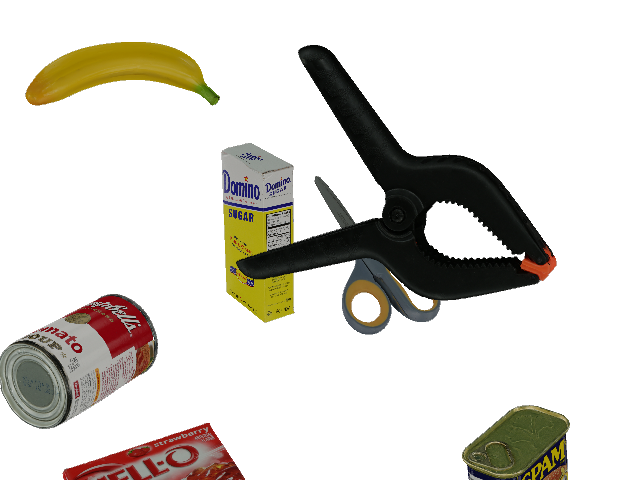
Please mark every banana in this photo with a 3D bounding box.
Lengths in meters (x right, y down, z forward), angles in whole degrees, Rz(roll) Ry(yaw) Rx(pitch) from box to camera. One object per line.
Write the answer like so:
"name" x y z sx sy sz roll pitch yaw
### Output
"banana" -0.194 -0.164 1.040 0.197 0.070 0.037 -6 -39 -30

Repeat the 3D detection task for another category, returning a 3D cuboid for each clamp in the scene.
"clamp" 0.052 -0.029 0.689 0.210 0.165 0.036 16 16 18

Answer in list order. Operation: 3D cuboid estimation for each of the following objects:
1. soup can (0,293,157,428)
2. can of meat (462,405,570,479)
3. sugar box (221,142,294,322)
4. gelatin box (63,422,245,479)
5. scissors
"soup can" -0.177 0.087 0.784 0.069 0.068 0.102 0 16 30
"can of meat" 0.170 0.203 0.909 0.058 0.084 0.101 13 31 41
"sugar box" -0.069 -0.009 1.167 0.048 0.176 0.093 -17 28 -29
"gelatin box" -0.088 0.141 0.582 0.089 0.030 0.073 -15 27 -20
"scissors" 0.026 0.016 0.996 0.096 0.016 0.202 -33 56 -24
